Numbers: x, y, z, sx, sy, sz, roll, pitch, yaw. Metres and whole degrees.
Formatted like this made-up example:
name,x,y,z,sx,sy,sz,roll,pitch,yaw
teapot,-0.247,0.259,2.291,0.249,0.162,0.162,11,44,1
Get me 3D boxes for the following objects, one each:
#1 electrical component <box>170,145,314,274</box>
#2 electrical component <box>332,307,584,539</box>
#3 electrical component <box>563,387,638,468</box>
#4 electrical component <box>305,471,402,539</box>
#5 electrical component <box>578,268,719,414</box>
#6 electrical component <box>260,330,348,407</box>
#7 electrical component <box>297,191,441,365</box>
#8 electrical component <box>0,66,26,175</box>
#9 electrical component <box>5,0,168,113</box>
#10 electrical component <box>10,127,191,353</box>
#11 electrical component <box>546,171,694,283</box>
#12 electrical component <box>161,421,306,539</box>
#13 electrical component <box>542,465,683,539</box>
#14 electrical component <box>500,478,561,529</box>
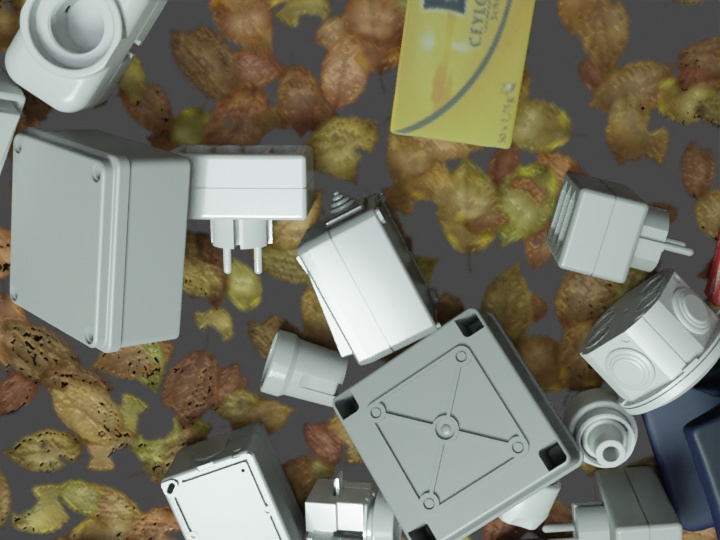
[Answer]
name,x,y,z,sx,sy,sz,roll,pitch,yaw
electrical component,-0.071,-0.034,0.642,0.083,0.047,0.075,1,104,3
electrical component,0.058,0.095,0.642,0.109,0.056,0.108,-35,72,11
electrical component,0.148,0.100,0.655,0.043,0.062,0.043,1,104,3
electrical component,-0.003,0.162,0.688,0.055,0.048,0.066,1,104,11
electrical component,0.173,0.042,0.632,0.080,0.080,0.051,-43,92,12
electrical component,-0.035,0.062,0.669,0.046,0.040,0.040,17,104,-8
electrical component,0.000,0.000,0.639,0.061,0.061,0.096,-27,101,9
electrical component,-0.241,-0.074,0.619,0.061,0.062,0.096,44,117,36
electrical component,-0.156,-0.140,0.615,0.054,0.059,0.095,34,103,-5
electrical component,-0.151,-0.021,0.618,0.109,0.056,0.108,20,109,44
electrical component,0.154,-0.021,0.623,0.077,0.065,0.047,14,104,0
electrical component,-0.075,0.153,0.681,0.062,0.061,0.096,-20,102,8
electrical component,0.151,0.160,0.659,0.076,0.083,0.047,-5,103,4
electrical component,0.106,0.127,0.674,0.043,0.043,0.062,21,103,-2
